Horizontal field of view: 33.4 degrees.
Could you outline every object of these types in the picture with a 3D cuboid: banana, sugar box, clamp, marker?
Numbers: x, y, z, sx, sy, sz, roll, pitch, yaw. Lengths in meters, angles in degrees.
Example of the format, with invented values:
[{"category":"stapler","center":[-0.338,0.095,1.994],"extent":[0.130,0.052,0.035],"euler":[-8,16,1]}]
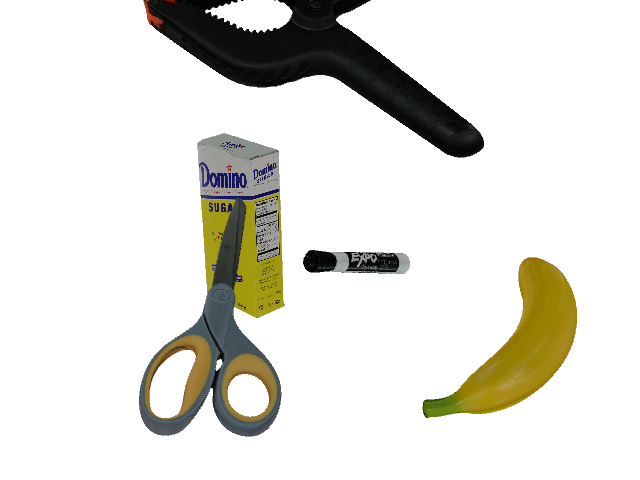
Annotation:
[{"category":"banana","center":[0.139,0.062,0.729],"extent":[0.070,0.037,0.197],"euler":[13,33,26]},{"category":"sugar box","center":[-0.084,-0.016,1.120],"extent":[0.048,0.176,0.093],"euler":[-22,29,-37]},{"category":"clamp","center":[0.002,-0.122,0.626],"extent":[0.210,0.164,0.036],"euler":[-2,-23,-2]},{"category":"marker","center":[0.031,0.019,0.913],"extent":[0.120,0.020,0.020],"euler":[2,-2,-45]}]

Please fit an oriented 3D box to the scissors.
[{"category":"scissors","center":[-0.051,0.052,0.706],"extent":[0.096,0.201,0.016],"euler":[20,-42,8]}]
